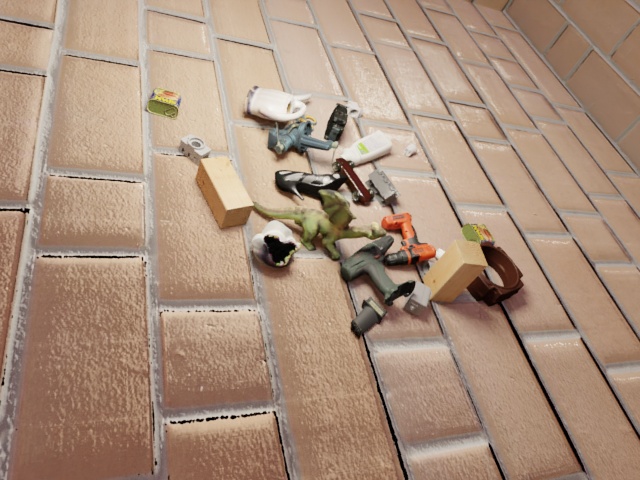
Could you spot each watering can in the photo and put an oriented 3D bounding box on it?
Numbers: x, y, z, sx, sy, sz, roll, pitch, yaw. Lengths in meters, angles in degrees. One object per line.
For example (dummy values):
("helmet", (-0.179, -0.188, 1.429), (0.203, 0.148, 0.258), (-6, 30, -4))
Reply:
("watering can", (-0.154, -0.516, 1.934), (0.224, 0.102, 0.355), (15, 31, 4))

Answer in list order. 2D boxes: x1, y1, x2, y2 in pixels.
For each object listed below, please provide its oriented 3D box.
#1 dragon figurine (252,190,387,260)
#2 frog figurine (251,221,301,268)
("dragon figurine", (0.005, -0.078, 1.542), (0.409, 0.237, 0.125), (24, 49, -8))
("frog figurine", (-0.136, 0.010, 1.506), (0.137, 0.121, 0.161), (-4, 17, -18))
